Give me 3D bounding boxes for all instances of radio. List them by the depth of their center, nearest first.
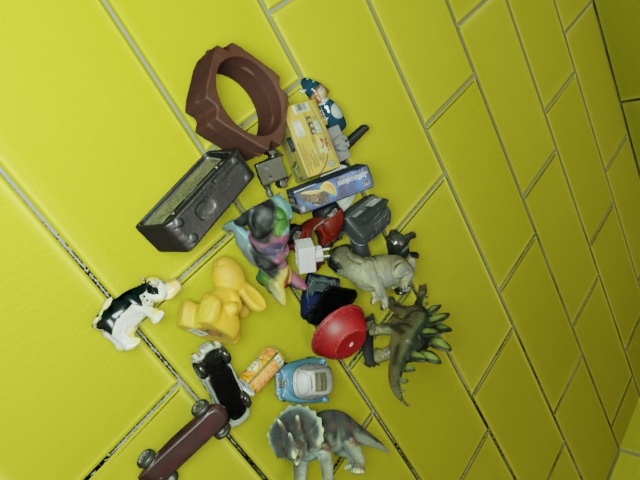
[{"bbox_3d":[-0.238,-0.079,1.050,0.073,0.131,0.229,52,60,-31],"label":"radio"}]

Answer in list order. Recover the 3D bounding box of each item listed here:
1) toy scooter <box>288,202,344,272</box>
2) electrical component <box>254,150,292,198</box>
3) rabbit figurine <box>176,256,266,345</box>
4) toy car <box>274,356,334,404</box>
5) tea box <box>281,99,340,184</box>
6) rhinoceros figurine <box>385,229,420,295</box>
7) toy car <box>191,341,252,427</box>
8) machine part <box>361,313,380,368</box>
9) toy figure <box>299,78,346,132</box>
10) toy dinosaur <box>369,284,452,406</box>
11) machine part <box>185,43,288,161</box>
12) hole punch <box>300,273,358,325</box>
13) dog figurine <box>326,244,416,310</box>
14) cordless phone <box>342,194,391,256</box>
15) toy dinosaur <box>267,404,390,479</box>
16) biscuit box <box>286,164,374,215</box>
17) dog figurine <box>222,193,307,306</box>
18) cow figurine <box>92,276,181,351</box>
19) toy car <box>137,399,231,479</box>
[{"bbox_3d":[-0.003,-0.004,1.292,0.184,0.075,0.135,-35,113,-31],"label":"toy scooter"},{"bbox_3d":[-0.107,-0.157,1.222,0.078,0.045,0.102,-28,108,-7],"label":"electrical component"},{"bbox_3d":[-0.191,0.118,1.110,0.162,0.122,0.173,26,55,-32],"label":"rabbit figurine"},{"bbox_3d":[-0.024,0.326,1.253,0.161,0.103,0.109,9,73,-40],"label":"toy car"},{"bbox_3d":[-0.033,-0.227,1.240,0.098,0.068,0.169,-21,94,-29],"label":"tea box"},{"bbox_3d":[0.220,0.061,1.465,0.112,0.073,0.190,-48,137,-47],"label":"rhinoceros figurine"},{"bbox_3d":[-0.208,0.303,1.134,0.073,0.056,0.201,-30,109,-29],"label":"toy car"},{"bbox_3d":[0.128,0.272,1.434,0.084,0.039,0.138,-17,100,-48],"label":"machine part"},{"bbox_3d":[0.009,-0.331,1.309,0.154,0.058,0.064,53,20,-26],"label":"toy figure"},{"bbox_3d":[0.228,0.249,1.364,0.471,0.199,0.105,-54,129,-51],"label":"toy dinosaur"},{"bbox_3d":[-0.168,-0.281,1.109,0.201,0.087,0.201,26,57,-39],"label":"machine part"},{"bbox_3d":[0.011,0.145,1.310,0.142,0.092,0.115,14,109,-44],"label":"hole punch"},{"bbox_3d":[0.130,0.057,1.349,0.190,0.121,0.172,47,73,-13],"label":"dog figurine"},{"bbox_3d":[0.133,-0.013,1.418,0.146,0.089,0.184,-39,126,-35],"label":"cordless phone"},{"bbox_3d":[0.023,0.477,1.298,0.404,0.131,0.192,5,72,-52],"label":"toy dinosaur"},{"bbox_3d":[0.026,-0.123,1.279,0.203,0.063,0.059,-22,106,-16],"label":"biscuit box"},{"bbox_3d":[-0.095,0.027,1.153,0.108,0.191,0.219,-36,98,-41],"label":"dog figurine"},{"bbox_3d":[-0.343,0.119,1.010,0.098,0.068,0.167,50,60,-23],"label":"cow figurine"},{"bbox_3d":[-0.271,0.404,1.069,0.202,0.053,0.089,-42,119,-11],"label":"toy car"}]
